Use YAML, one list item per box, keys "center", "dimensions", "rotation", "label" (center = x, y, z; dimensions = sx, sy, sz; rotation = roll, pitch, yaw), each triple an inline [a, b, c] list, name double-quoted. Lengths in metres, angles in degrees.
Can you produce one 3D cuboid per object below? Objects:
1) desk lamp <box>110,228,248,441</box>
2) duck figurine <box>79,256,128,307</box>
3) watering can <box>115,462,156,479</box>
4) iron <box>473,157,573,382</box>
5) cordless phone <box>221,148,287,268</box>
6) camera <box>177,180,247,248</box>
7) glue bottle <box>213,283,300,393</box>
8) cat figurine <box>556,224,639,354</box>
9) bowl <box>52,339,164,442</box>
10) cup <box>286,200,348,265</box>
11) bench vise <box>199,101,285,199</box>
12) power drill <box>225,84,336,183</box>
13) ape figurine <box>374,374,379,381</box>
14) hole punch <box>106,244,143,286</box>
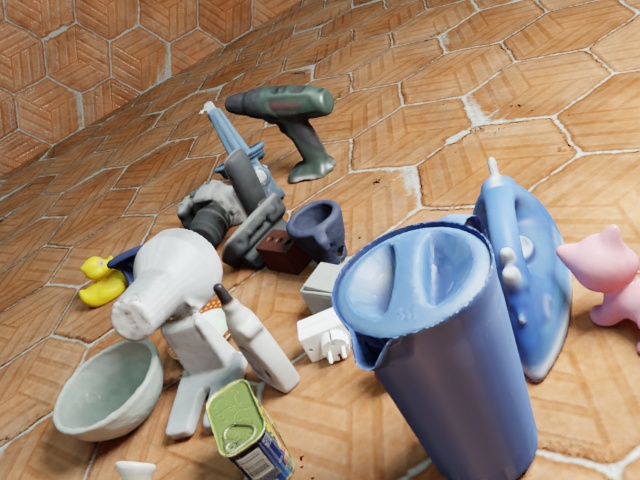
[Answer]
- center: [-0.184, 0.115, 0.766]
  dimensions: [0.117, 0.214, 0.203]
  rotation: [-18, 32, 15]
  label: "desk lamp"
- center: [-0.442, 0.076, 1.145]
  dimensions: [0.105, 0.086, 0.077]
  rotation: [-39, 33, -17]
  label: "duck figurine"
- center: [-0.206, 0.295, 0.538]
  dimensions: [0.101, 0.194, 0.172]
  rotation: [-23, 32, 8]
  label: "watering can"
- center: [0.223, 0.019, 0.663]
  dimensions: [0.118, 0.142, 0.258]
  rotation: [-15, 34, 21]
  label: "iron"
- center: [-0.140, -0.054, 1.007]
  dimensions: [0.093, 0.185, 0.148]
  rotation: [2, 42, 39]
  label: "cordless phone"
- center: [-0.230, -0.047, 1.147]
  dimensions: [0.142, 0.101, 0.137]
  rotation: [-11, 35, 25]
  label: "camera"
- center: [-0.088, 0.120, 0.724]
  dimensions: [0.037, 0.173, 0.077]
  rotation: [-43, 34, -23]
  label: "glue bottle"
- center: [0.310, 0.041, 0.586]
  dimensions: [0.067, 0.118, 0.127]
  rotation: [-34, 32, -10]
  label: "cat figurine"
- center: [-0.287, 0.225, 0.819]
  dimensions: [0.167, 0.075, 0.167]
  rotation: [-20, 32, 13]
  label: "bowl"
- center: [0.008, 0.003, 0.896]
  dimensions: [0.091, 0.095, 0.117]
  rotation: [-27, 31, 1]
  label: "cup"
- center: [-0.153, -0.181, 1.169]
  dimensions: [0.122, 0.220, 0.206]
  rotation: [-43, 34, -23]
  label: "bench vise"
- center: [-0.062, -0.223, 1.172]
  dimensions: [0.228, 0.209, 0.076]
  rotation: [-8, 37, 29]
  label: "power drill"
- center: [0.081, 0.120, 0.672]
  dimensions: [0.075, 0.092, 0.078]
  rotation: [4, 44, 41]
  label: "ape figurine"
- center: [-0.351, 0.037, 1.128]
  dimensions: [0.108, 0.091, 0.101]
  rotation: [-23, 32, 7]
  label: "hole punch"
